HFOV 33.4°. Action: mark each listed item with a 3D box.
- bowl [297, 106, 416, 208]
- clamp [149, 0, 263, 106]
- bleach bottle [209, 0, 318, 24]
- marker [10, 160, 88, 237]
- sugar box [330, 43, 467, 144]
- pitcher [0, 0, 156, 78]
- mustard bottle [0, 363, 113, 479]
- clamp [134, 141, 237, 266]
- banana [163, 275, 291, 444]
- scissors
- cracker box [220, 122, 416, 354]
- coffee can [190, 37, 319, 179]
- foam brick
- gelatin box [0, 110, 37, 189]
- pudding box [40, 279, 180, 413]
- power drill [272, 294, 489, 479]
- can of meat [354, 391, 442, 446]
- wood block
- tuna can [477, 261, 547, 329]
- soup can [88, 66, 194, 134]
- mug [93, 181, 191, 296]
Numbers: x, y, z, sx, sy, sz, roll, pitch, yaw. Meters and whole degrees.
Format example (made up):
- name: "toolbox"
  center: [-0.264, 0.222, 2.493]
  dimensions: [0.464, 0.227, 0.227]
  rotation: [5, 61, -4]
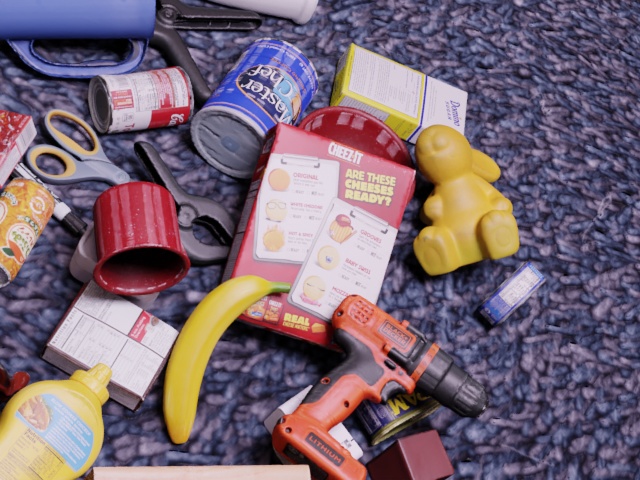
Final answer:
- name: "bowl"
  center: [0.033, -0.081, 1.289]
  dimensions: [0.162, 0.055, 0.162]
  rotation: [12, 57, -19]
- name: "clamp"
  center: [-0.187, -0.256, 1.299]
  dimensions: [0.210, 0.036, 0.164]
  rotation: [23, 55, -9]
- name: "bleach bottle"
  center: [-0.131, -0.343, 1.364]
  dimensions: [0.250, 0.068, 0.102]
  rotation: [3, 60, -21]
- name: "marker"
  center: [-0.293, -0.047, 1.134]
  dimensions: [0.121, 0.020, 0.020]
  rotation: [43, 53, 3]
- name: "sugar box"
  center: [0.104, -0.181, 1.391]
  dimensions: [0.176, 0.048, 0.093]
  rotation: [23, 54, -17]
- name: "pitcher"
  center: [-0.306, -0.272, 1.187]
  dimensions: [0.242, 0.145, 0.149]
  rotation: [-7, 61, -15]
- name: "mustard bottle"
  center: [-0.255, 0.187, 0.975]
  dimensions: [0.096, 0.058, 0.191]
  rotation: [47, 57, -13]
- name: "clamp"
  center: [-0.154, -0.033, 1.172]
  dimensions: [0.171, 0.039, 0.120]
  rotation: [22, 73, -21]
- name: "banana"
  center: [-0.110, 0.107, 1.071]
  dimensions: [0.069, 0.037, 0.198]
  rotation: [35, 83, 3]
- name: "scissors"
  center: [-0.238, -0.060, 1.172]
  dimensions: [0.202, 0.016, 0.096]
  rotation: [45, 58, -2]
- name: "cracker box"
  center: [-0.008, 0.001, 1.160]
  dimensions: [0.164, 0.072, 0.213]
  rotation: [19, 83, -15]
- name: "coffee can"
  center: [-0.075, -0.155, 1.252]
  dimensions: [0.103, 0.103, 0.140]
  rotation: [33, 52, -4]
- name: "foam brick"
  center: [0.094, 0.239, 1.113]
  dimensions: [0.052, 0.078, 0.051]
  rotation: [-9, 64, -30]
- name: "gelatin box"
  center: [-0.350, -0.098, 1.114]
  dimensions: [0.073, 0.030, 0.089]
  rotation: [12, 52, 11]
- name: "pudding box"
  center: [-0.209, 0.105, 1.072]
  dimensions: [0.113, 0.039, 0.090]
  rotation: [30, 54, -4]
- name: "power drill"
  center: [0.056, 0.167, 1.065]
  dimensions: [0.184, 0.057, 0.187]
  rotation: [35, 60, 10]
- name: "can of meat"
  center: [0.078, 0.163, 1.166]
  dimensions: [0.101, 0.058, 0.084]
  rotation: [-21, 70, -34]
- name: "wood block"
  center: [-0.116, 0.264, 0.988]
  dimensions: [0.205, 0.091, 0.090]
  rotation: [5, 60, -24]
- name: "tuna can"
  center: [0.229, 0.065, 1.278]
  dimensions: [0.034, 0.086, 0.086]
  rotation: [47, 53, 9]
- name: "soup can"
  center: [-0.204, -0.159, 1.214]
  dimensions: [0.102, 0.069, 0.068]
  rotation: [-11, 67, -30]
- name: "mug"
  center: [-0.171, 0.001, 1.052]
  dimensions: [0.117, 0.093, 0.081]
  rotation: [28, 40, -48]
